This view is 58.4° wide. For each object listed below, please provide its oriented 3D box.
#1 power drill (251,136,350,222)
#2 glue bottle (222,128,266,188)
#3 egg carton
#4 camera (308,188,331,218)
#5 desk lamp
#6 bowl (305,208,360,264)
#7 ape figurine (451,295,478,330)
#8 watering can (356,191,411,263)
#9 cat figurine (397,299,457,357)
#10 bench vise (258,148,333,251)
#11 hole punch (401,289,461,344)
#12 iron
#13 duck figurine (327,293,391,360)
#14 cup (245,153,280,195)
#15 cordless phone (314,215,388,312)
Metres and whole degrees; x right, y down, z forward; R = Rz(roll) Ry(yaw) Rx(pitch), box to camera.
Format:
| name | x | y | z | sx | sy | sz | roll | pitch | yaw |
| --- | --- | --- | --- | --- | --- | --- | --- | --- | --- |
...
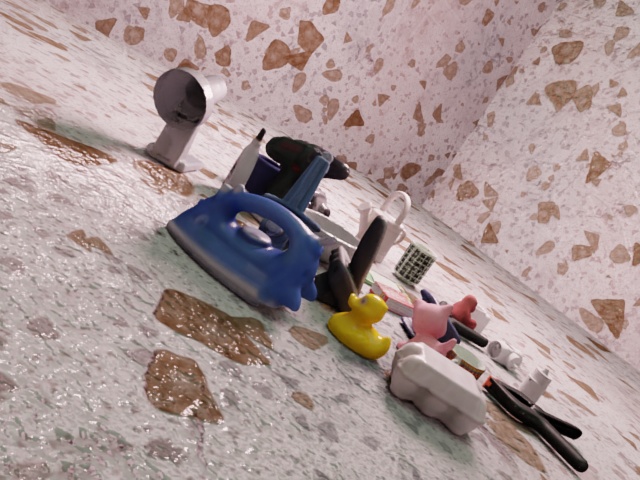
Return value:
| name | x | y | z | sx | sy | sz | roll | pitch | yaw |
| --- | --- | --- | --- | --- | --- | --- | --- | --- | --- |
| power drill | -0.058 | -0.119 | 1.236 | 0.228 | 0.208 | 0.076 | 41 | 16 | 35 |
| glue bottle | -0.164 | -0.169 | 1.252 | 0.037 | 0.173 | 0.078 | 26 | 14 | -24 |
| egg carton | 0.173 | 0.216 | 0.843 | 0.150 | 0.069 | 0.107 | 32 | 13 | -1 |
| camera | -0.056 | -0.096 | 1.398 | 0.142 | 0.100 | 0.137 | 39 | 14 | 27 |
| desk lamp | -0.282 | -0.259 | 1.216 | 0.118 | 0.213 | 0.203 | 33 | 13 | 2 |
| bowl | 0.011 | 0.004 | 1.241 | 0.167 | 0.074 | 0.167 | 31 | 13 | -7 |
| ape figurine | 0.340 | 0.171 | 1.356 | 0.076 | 0.092 | 0.077 | 25 | 14 | -29 |
| watering can | 0.171 | -0.046 | 1.539 | 0.100 | 0.194 | 0.173 | 40 | 15 | 33 |
| cat figurine | 0.192 | 0.161 | 0.985 | 0.067 | 0.117 | 0.127 | 26 | 14 | -24 |
| bench vise | -0.037 | -0.052 | 1.007 | 0.122 | 0.219 | 0.207 | 29 | 13 | -16 |
| hole punch | 0.228 | 0.162 | 1.129 | 0.101 | 0.091 | 0.108 | 28 | 13 | -19 |
| iron | -0.103 | -0.007 | 0.862 | 0.258 | 0.141 | 0.119 | 35 | 13 | 10 |
| duck figurine | 0.074 | 0.128 | 0.899 | 0.104 | 0.086 | 0.078 | 36 | 13 | 16 |
| cup | -0.134 | -0.147 | 1.419 | 0.117 | 0.095 | 0.092 | 37 | 14 | 21 |
| cordless phone | 0.070 | 0.032 | 1.025 | 0.094 | 0.185 | 0.147 | 30 | 13 | -11 |
